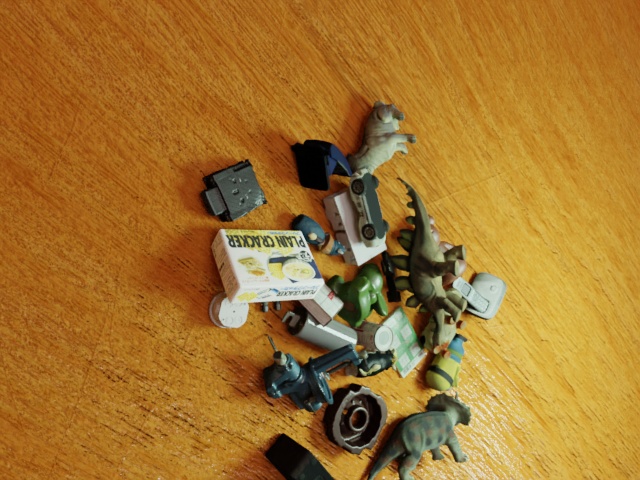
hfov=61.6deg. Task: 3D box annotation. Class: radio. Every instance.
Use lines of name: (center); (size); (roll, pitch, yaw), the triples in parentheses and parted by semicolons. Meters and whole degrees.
radio: (-0.019, 0.569, 1.269); (0.073, 0.131, 0.229); (-47, 114, -24)

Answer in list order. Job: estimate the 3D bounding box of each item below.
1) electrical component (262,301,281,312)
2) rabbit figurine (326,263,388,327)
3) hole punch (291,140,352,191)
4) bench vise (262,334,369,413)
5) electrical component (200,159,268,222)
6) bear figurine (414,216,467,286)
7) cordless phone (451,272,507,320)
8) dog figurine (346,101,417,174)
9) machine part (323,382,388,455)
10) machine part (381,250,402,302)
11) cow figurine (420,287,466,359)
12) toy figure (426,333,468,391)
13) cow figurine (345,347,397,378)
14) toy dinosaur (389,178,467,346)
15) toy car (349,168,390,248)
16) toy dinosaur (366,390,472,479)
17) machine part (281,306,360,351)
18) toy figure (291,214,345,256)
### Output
electrical component: (-0.116, 0.123, 1.274); (0.063, 0.021, 0.094); (-2, 91, -34)
rabbit figurine: (0.119, 0.133, 1.385); (0.170, 0.121, 0.159); (-43, 113, -44)
hole punch: (0.007, -0.189, 1.302); (0.092, 0.142, 0.115); (-27, 118, -31)
bench vise: (-0.007, 0.303, 1.263); (0.241, 0.129, 0.223); (-26, 116, 3)
electrical component: (-0.197, -0.105, 1.199); (0.134, 0.058, 0.114); (-32, 105, -31)
bear figurine: (0.324, 0.034, 1.542); (0.196, 0.132, 0.120); (45, 76, -1)
cordless phone: (0.477, 0.144, 1.654); (0.184, 0.089, 0.146); (41, 68, -23)
dog figurine: (0.130, -0.262, 1.415); (0.190, 0.121, 0.172); (-27, 71, -15)
machine part: (0.091, 0.461, 1.394); (0.179, 0.056, 0.179); (0, 89, -34)
machine part: (0.186, 0.099, 1.427); (0.039, 0.084, 0.138); (-14, 113, 0)
cow figurine: (0.353, 0.229, 1.554); (0.085, 0.127, 0.195); (26, 90, -32)
toy figure: (0.369, 0.354, 1.576); (0.089, 0.082, 0.180); (29, 78, -20)
cow figurine: (0.150, 0.316, 1.410); (0.167, 0.098, 0.068); (-8, 93, -31)
toy dinosaur: (0.284, 0.064, 1.437); (0.105, 0.199, 0.470); (-26, 114, -58)
toy car: (0.121, -0.080, 1.343); (0.073, 0.056, 0.201); (-24, 102, -49)
toy dinosaur: (0.280, 0.543, 1.495); (0.405, 0.131, 0.192); (-8, 82, -30)
machine part: (0.008, 0.225, 1.326); (0.243, 0.079, 0.079); (30, 73, -30)
toy figure: (-0.002, -0.006, 1.332); (0.154, 0.058, 0.064); (39, 46, -25)
